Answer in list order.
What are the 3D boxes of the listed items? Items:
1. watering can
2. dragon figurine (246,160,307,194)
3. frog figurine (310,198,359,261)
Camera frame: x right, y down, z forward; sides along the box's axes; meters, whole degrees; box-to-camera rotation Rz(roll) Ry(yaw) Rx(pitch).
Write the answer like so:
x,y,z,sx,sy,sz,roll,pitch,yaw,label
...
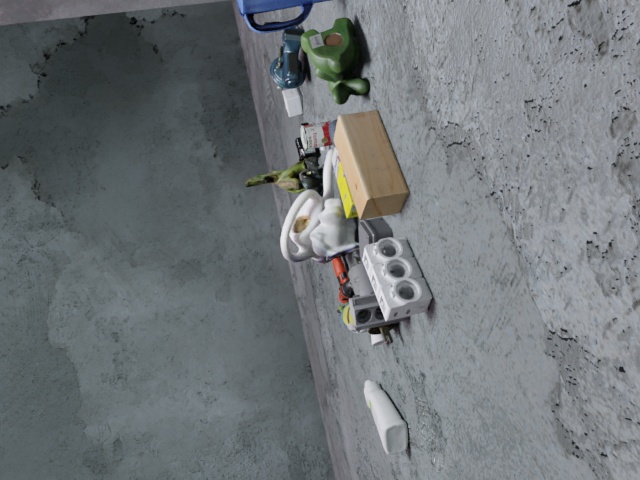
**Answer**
x,y,z,sx,sy,sz,roll,pitch,yaw,label
0.005,-0.076,1.517,0.220,0.104,0.352,47,-115,-46,watering can
-0.152,-0.210,1.869,0.415,0.242,0.121,-64,-36,-75,dragon figurine
0.034,-0.030,1.421,0.122,0.138,0.160,117,134,-81,frog figurine
